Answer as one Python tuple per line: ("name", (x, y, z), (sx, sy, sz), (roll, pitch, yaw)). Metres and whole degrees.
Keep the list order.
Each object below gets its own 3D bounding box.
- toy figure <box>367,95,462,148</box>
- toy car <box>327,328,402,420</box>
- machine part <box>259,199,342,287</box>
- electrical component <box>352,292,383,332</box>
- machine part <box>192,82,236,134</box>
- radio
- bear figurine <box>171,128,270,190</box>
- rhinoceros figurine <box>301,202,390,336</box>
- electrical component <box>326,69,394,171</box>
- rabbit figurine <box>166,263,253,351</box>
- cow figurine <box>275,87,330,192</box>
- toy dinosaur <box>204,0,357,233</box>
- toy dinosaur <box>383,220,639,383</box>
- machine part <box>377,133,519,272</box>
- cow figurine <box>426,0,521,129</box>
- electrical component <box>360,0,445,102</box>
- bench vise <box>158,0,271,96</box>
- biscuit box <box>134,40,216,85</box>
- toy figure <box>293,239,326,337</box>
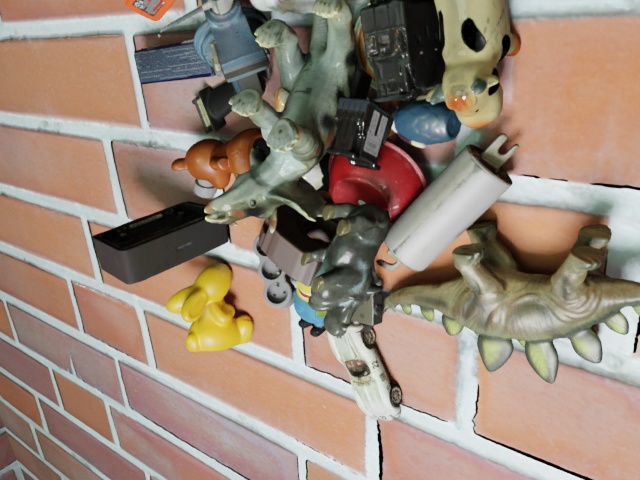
("toy figure", (0.113, -0.161, 0.729), (0.155, 0.057, 0.064), (15, 75, 38))
("toy car", (0.079, 0.227, 0.942), (0.073, 0.056, 0.201), (-19, 97, 43))
("machine part", (-0.002, -0.002, 0.825), (0.179, 0.179, 0.056), (36, 128, 21))
("electrical component", (0.074, 0.102, 0.882), (0.078, 0.045, 0.102), (-1, 96, 46))
("machine part", (-0.173, -0.241, 0.938), (0.139, 0.039, 0.084), (-21, 88, 45))
("radio", (-0.301, -0.002, 1.026), (0.131, 0.229, 0.073), (16, 119, 38))
("bear figurine", (-0.155, -0.120, 0.926), (0.196, 0.120, 0.131), (-9, 108, 43))
("rhinoceros figurine", (0.036, 0.039, 0.719), (0.073, 0.112, 0.190), (46, 124, 56))
("electrical component", (0.058, -0.155, 0.690), (0.048, 0.074, 0.119), (17, 89, 34))
("rabbit figurine", (-0.229, 0.133, 1.102), (0.122, 0.162, 0.173), (16, 103, 47))
("cow figurine", (-0.022, -0.152, 0.828), (0.068, 0.098, 0.167), (-123, 28, -67))
("toy dinosaur", (-0.013, -0.186, 0.722), (0.131, 0.192, 0.404), (21, 79, 22))
("toy dinosaur", (0.239, 0.081, 0.713), (0.472, 0.105, 0.198), (4, 117, 50))
("machine part", (0.165, -0.039, 0.708), (0.079, 0.079, 0.243), (46, 118, 12))
("cow figurine", (0.171, -0.224, 0.605), (0.086, 0.127, 0.194), (1, 109, 42))
("electrical component", (0.102, -0.237, 0.634), (0.058, 0.115, 0.134), (3, 114, 34))
("bench vise", (-0.142, -0.322, 0.785), (0.129, 0.223, 0.240), (-24, 72, 9))
("biscuit box", (-0.242, -0.314, 0.942), (0.203, 0.059, 0.062), (8, 117, 36))
("toy figure", (-0.003, 0.079, 0.923), (0.082, 0.089, 0.179), (14, 129, 16))
